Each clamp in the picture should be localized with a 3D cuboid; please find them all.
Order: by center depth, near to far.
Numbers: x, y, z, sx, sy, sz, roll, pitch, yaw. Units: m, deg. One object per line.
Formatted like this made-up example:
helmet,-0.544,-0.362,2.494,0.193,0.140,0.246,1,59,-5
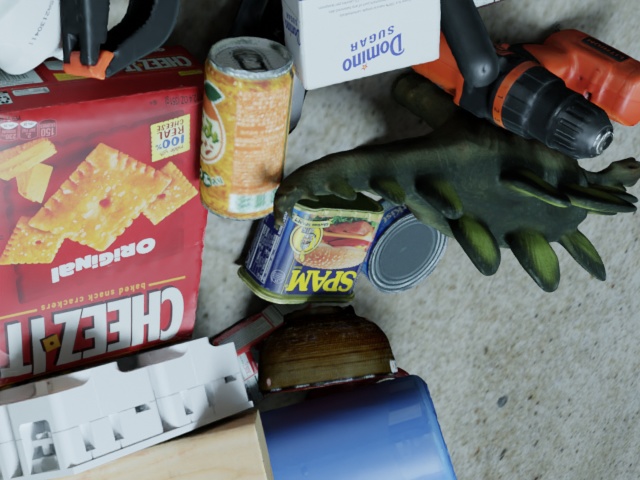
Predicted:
clamp,-0.097,-0.169,0.636,0.120,0.039,0.171,23,85,-43
clamp,0.062,-0.205,0.693,0.036,0.165,0.210,-22,125,-7

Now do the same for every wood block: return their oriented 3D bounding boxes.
wood block,-0.136,0.195,0.780,0.206,0.090,0.091,-13,177,-2

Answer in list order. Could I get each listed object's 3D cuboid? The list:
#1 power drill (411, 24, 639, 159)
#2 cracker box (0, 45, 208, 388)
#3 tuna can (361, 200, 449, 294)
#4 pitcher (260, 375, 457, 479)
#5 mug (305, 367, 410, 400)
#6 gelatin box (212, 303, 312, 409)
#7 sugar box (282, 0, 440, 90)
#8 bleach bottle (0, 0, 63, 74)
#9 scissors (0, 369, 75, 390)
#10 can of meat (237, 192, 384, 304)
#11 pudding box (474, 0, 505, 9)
power drill,0.185,-0.120,0.831,0.187,0.185,0.057,-8,128,-45
cracker box,-0.159,-0.014,0.712,0.163,0.072,0.214,-12,128,-31
tuna can,0.069,0.003,0.932,0.086,0.034,0.086,-21,132,-24
pitcher,-0.011,0.207,0.887,0.243,0.145,0.149,-18,126,3
mug,0.041,0.164,0.993,0.081,0.093,0.117,13,122,-37
gelatin box,-0.042,0.094,0.919,0.089,0.030,0.073,-32,137,-14
sugar box,0.022,-0.180,0.616,0.093,0.048,0.176,-15,134,-14
bleach bottle,-0.229,-0.142,0.567,0.250,0.068,0.103,20,105,-47
scissors,-0.237,0.165,0.833,0.096,0.016,0.202,-13,129,-30
can of meat,-0.006,0.001,0.857,0.101,0.058,0.084,3,117,-40
pudding box,0.116,-0.227,0.786,0.090,0.039,0.113,-20,131,-20
